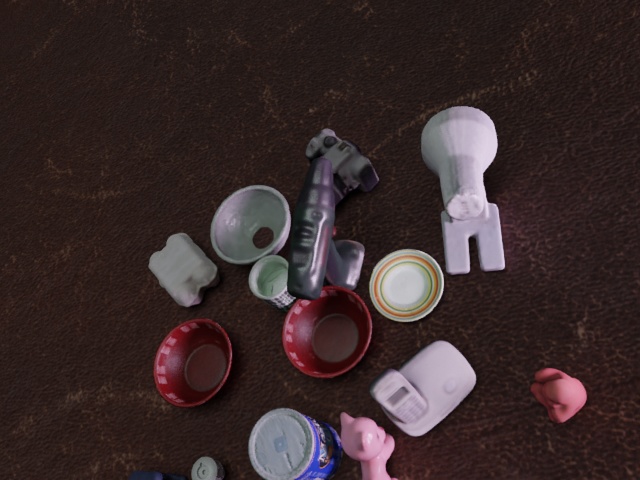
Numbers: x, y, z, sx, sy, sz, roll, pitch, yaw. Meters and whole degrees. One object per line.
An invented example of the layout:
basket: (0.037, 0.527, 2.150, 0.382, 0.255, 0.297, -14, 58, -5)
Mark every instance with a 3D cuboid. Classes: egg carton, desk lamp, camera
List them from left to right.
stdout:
egg carton: (-0.271, 0.059, 1.140, 0.107, 0.070, 0.150, -47, 59, -4)
camera: (0.016, -0.129, 1.098, 0.137, 0.101, 0.142, -47, 59, -4)
desk lamp: (0.235, -0.077, 0.923, 0.117, 0.214, 0.203, -9, 63, 18)

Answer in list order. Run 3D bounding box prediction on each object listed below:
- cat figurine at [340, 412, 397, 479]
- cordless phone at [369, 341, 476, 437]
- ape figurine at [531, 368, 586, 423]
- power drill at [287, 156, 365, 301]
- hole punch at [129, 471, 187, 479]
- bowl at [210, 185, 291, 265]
cat figurine: (0.070, 0.322, 0.856, 0.067, 0.118, 0.127, -16, 61, 14)
cordless phone: (0.146, 0.207, 0.841, 0.147, 0.185, 0.094, -44, 59, -3)
ape figurine: (0.339, 0.219, 0.815, 0.076, 0.092, 0.078, -2, 66, 21)
power drill: (0.009, 0.003, 0.976, 0.075, 0.209, 0.230, 3, 67, 23)
hole punch: (-0.289, 0.444, 0.954, 0.101, 0.091, 0.108, -6, 64, 19)
bowl: (-0.124, -0.019, 1.117, 0.167, 0.075, 0.167, -8, 64, 18)
